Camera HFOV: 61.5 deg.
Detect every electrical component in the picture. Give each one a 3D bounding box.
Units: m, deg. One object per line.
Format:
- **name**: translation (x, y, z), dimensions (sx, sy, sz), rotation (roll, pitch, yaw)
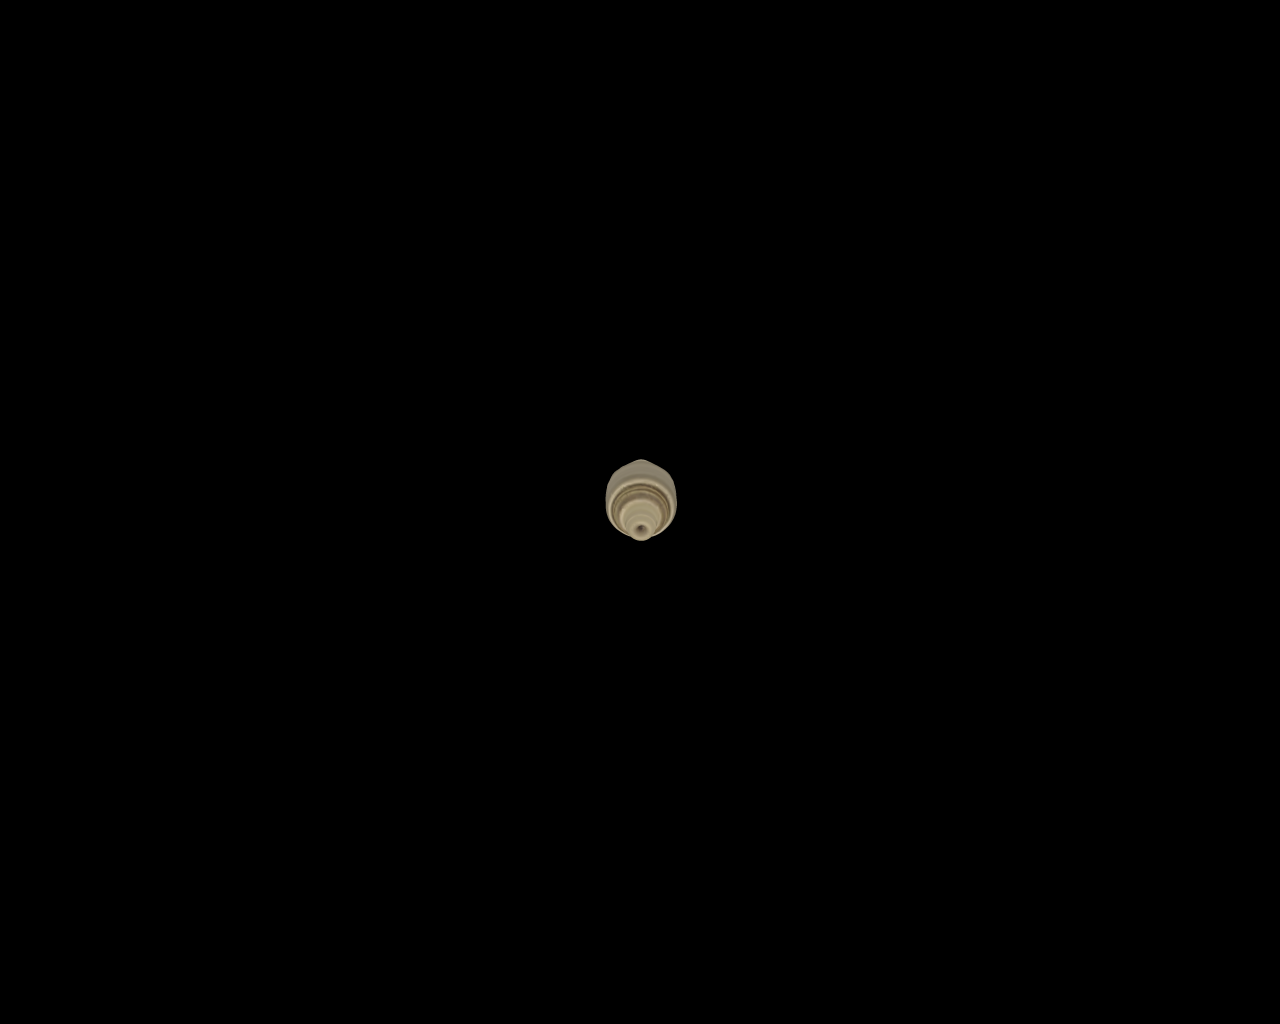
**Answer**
- **electrical component**: translation (0.001, -0.003, 0.650), dimensions (0.043, 0.043, 0.062), rotation (0, 27, 0)
